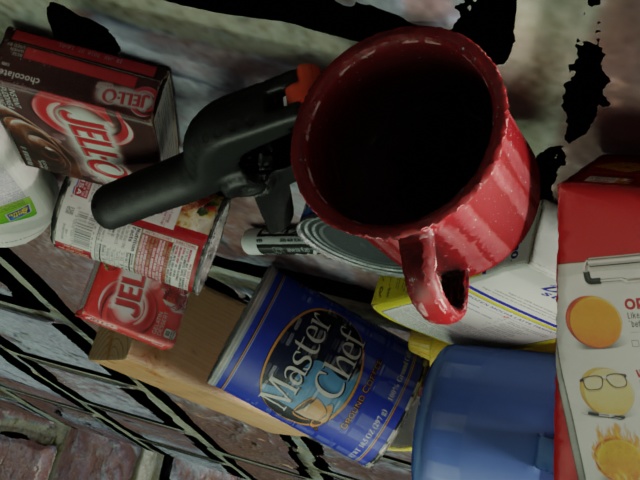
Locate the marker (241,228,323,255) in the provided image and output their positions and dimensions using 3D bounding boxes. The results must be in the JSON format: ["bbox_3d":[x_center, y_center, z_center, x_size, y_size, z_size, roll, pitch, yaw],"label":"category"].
[{"bbox_3d":[-0.005,0.001,0.712,0.121,0.020,0.020,0,155,43],"label":"marker"}]

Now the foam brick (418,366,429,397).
[{"bbox_3d":[0.115,0.107,0.860,0.078,0.053,0.051,20,163,-10],"label":"foam brick"}]

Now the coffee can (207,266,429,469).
[{"bbox_3d":[-0.002,0.097,0.822,0.140,0.102,0.103,29,161,-3],"label":"coffee can"}]

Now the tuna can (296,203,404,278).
[{"bbox_3d":[0.032,-0.009,0.624,0.086,0.033,0.086,16,162,5],"label":"tuna can"}]

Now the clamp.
[{"bbox_3d":[-0.033,-0.039,0.562,0.120,0.039,0.172,-2,164,-38],"label":"clamp"}]

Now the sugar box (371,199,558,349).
[{"bbox_3d":[0.113,0.028,0.641,0.093,0.048,0.176,24,158,-20],"label":"sugar box"}]

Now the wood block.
[{"bbox_3d":[-0.094,0.106,0.989,0.205,0.091,0.090,27,160,-28],"label":"wood block"}]

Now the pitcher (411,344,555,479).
[{"bbox_3d":[0.180,0.131,0.634,0.243,0.144,0.149,7,132,18],"label":"pitcher"}]

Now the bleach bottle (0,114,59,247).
[{"bbox_3d":[-0.230,-0.043,0.689,0.102,0.068,0.251,-12,165,-6],"label":"bleach bottle"}]

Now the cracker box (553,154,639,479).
[{"bbox_3d":[0.190,0.076,0.464,0.164,0.214,0.072,7,-160,29],"label":"cracker box"}]

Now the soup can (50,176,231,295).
[{"bbox_3d":[-0.117,-0.011,0.701,0.102,0.068,0.068,18,162,-1],"label":"soup can"}]

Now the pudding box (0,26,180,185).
[{"bbox_3d":[-0.126,-0.066,0.592,0.090,0.039,0.113,16,162,2],"label":"pudding box"}]

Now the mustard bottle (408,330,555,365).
[{"bbox_3d":[0.156,0.091,0.761,0.192,0.058,0.096,10,155,21],"label":"mustard bottle"}]

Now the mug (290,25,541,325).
[{"bbox_3d":[0.047,-0.021,0.453,0.093,0.117,0.081,-15,155,21],"label":"mug"}]

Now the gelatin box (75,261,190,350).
[{"bbox_3d":[-0.132,0.028,0.795,0.073,0.089,0.030,23,161,-18],"label":"gelatin box"}]
